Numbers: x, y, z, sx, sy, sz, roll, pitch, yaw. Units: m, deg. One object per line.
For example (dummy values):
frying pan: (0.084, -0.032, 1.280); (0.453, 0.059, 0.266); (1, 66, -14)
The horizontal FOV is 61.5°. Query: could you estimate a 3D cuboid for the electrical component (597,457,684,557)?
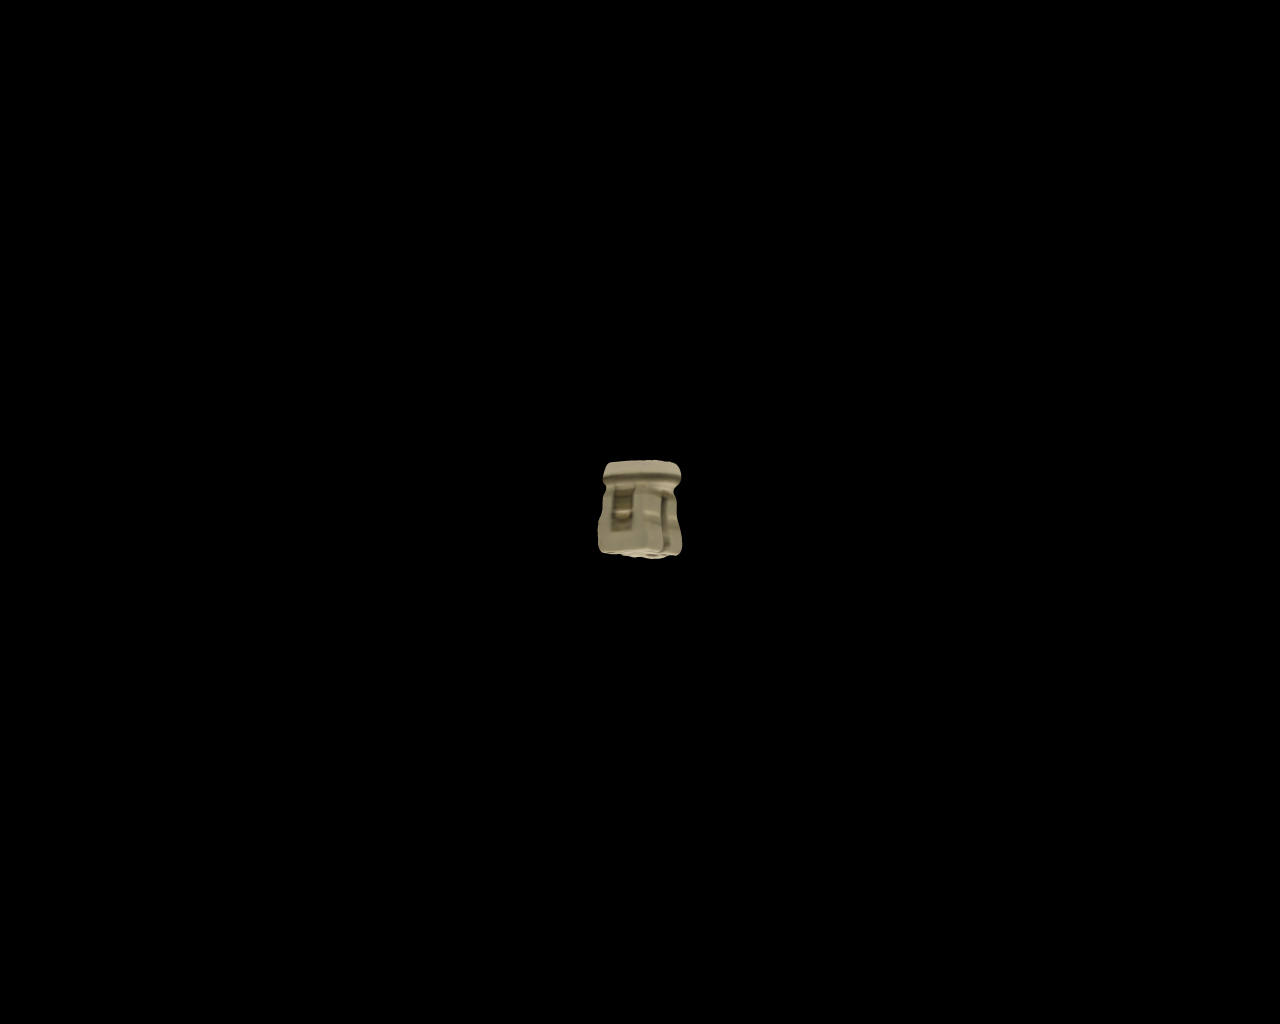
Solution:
electrical component: (0.001, -0.003, 0.650); (0.048, 0.055, 0.066); (-4, -8, 28)
